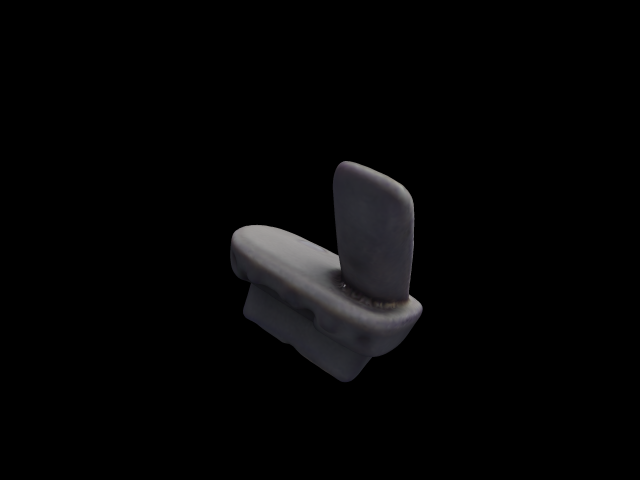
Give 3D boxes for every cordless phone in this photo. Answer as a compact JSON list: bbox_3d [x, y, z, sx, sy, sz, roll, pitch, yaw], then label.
[{"bbox_3d":[0.004,0.001,0.400,0.147,0.185,0.094,25,54,20],"label":"cordless phone"}]
